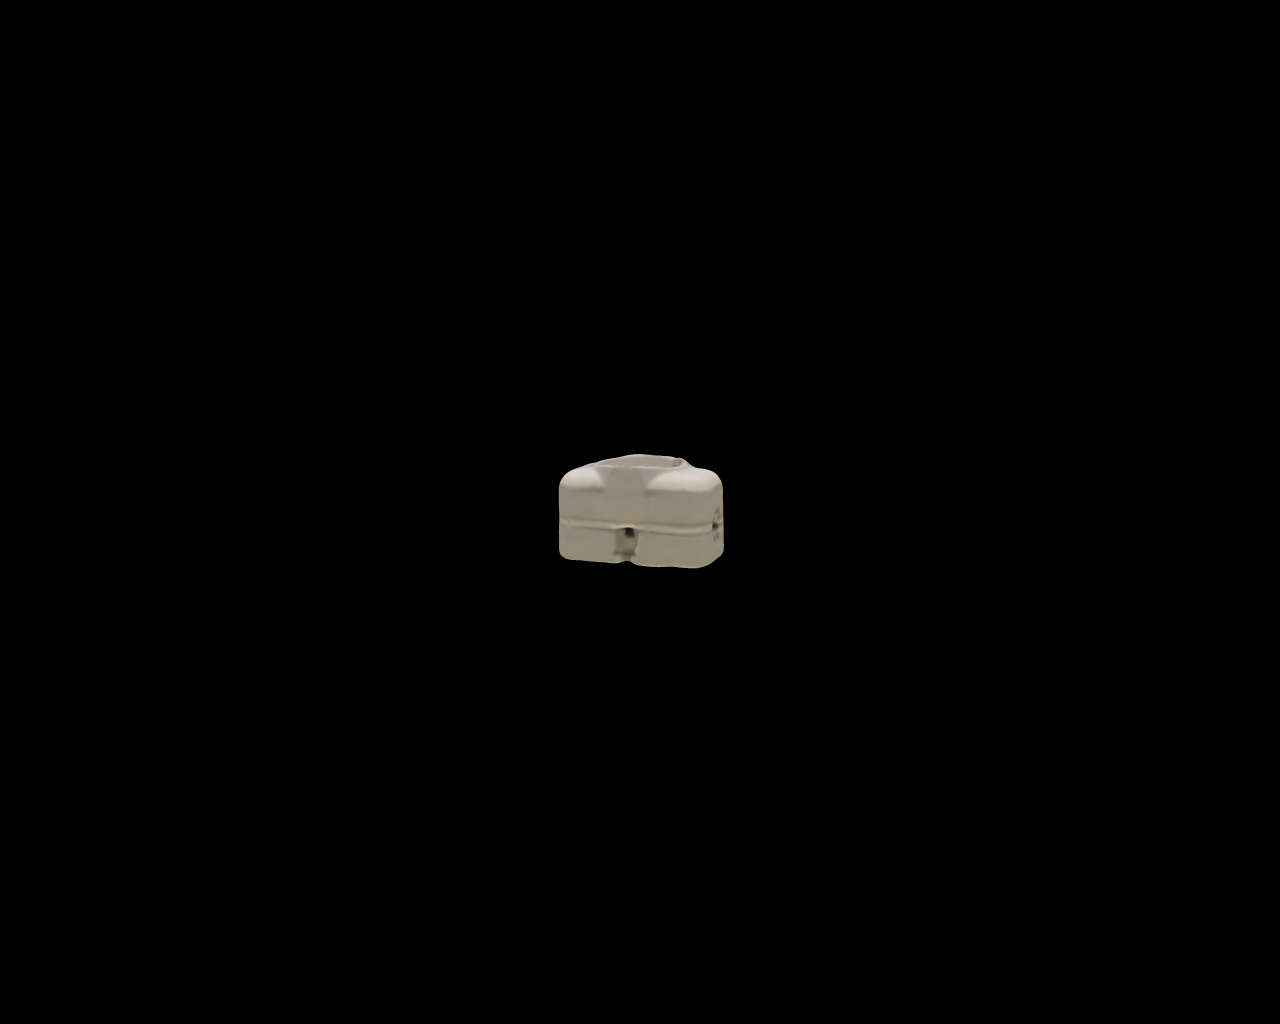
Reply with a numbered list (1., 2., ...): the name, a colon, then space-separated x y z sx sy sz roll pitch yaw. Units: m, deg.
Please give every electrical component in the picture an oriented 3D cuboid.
1. electrical component: 0.001 -0.003 0.650 0.095 0.059 0.054 4 12 20
